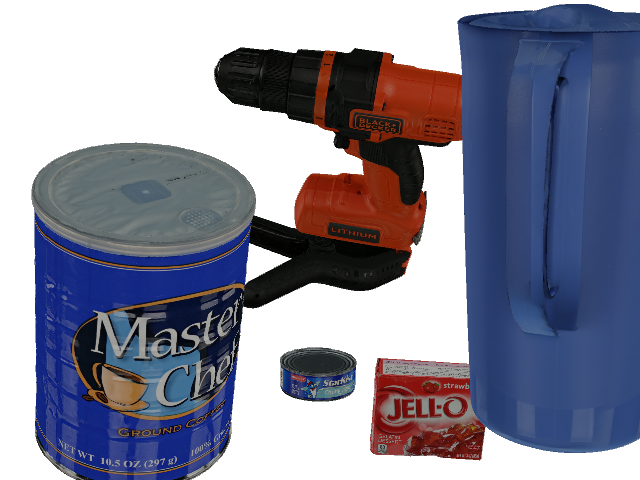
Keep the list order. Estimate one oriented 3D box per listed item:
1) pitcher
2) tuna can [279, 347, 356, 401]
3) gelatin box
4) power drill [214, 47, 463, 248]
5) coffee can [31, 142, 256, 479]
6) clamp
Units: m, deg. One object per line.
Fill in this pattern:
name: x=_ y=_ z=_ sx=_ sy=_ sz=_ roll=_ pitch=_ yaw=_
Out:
pitcher: x=0.137 y=-0.006 z=0.594 sx=0.149 sy=0.243 sz=0.145 roll=-7 pitch=17 yaw=-19
tuna can: x=-0.003 y=0.149 z=1.191 sx=0.086 sy=0.034 sz=0.086 roll=1 pitch=14 yaw=0
gelatin box: x=0.085 y=0.133 z=0.840 sx=0.089 sy=0.073 sz=0.030 roll=3 pitch=22 yaw=2
power drill: x=0.017 y=-0.068 z=0.794 sx=0.184 sy=0.057 sz=0.188 roll=11 pitch=-28 yaw=6
coffee can: x=-0.089 y=0.036 z=0.527 sx=0.102 sy=0.140 sz=0.103 roll=6 pitch=29 yaw=-4
clamp: x=-0.006 y=0.019 z=1.010 sx=0.209 sy=0.036 sz=0.164 roll=7 pitch=29 yaw=-19
